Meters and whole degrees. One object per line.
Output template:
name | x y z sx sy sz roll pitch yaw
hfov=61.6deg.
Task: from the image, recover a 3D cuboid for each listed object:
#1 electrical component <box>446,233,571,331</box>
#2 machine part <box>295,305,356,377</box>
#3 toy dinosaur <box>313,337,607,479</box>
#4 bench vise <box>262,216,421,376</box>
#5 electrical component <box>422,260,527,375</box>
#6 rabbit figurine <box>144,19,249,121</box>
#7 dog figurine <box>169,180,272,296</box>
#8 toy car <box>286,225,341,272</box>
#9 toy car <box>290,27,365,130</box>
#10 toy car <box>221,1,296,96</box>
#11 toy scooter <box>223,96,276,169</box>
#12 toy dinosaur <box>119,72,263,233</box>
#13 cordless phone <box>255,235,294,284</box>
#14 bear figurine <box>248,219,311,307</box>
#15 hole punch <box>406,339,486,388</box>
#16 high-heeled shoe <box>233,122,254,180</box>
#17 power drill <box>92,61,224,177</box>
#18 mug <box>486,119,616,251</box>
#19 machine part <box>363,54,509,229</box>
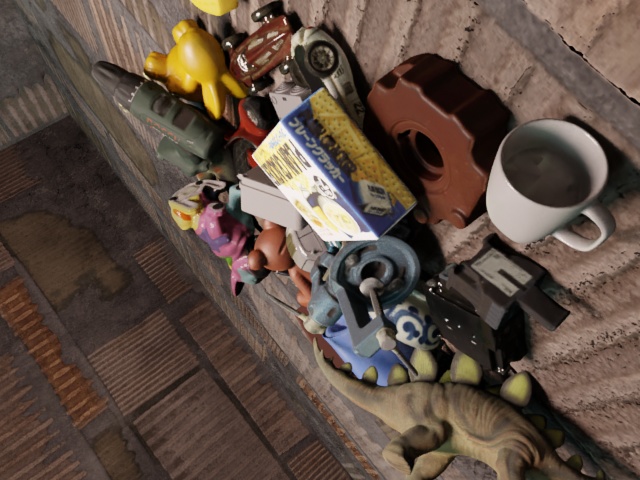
electrical component | 0.204 0.055 0.574 0.119 0.075 0.047 39 156 27
machine part | 0.036 0.212 1.121 0.201 0.087 0.201 54 176 12
toy dinosaur | 0.167 0.244 0.732 0.472 0.198 0.104 13 137 26
bench vise | 0.048 0.073 0.702 0.128 0.223 0.241 41 -163 -25
electrical component | 0.193 0.091 0.678 0.115 0.058 0.134 26 147 49
rabbit figurine | -0.196 -0.272 0.859 0.162 0.122 0.173 52 164 -12
dog figurine | -0.188 0.001 1.064 0.192 0.108 0.218 9 127 28
toy car | -0.002 -0.003 0.863 0.161 0.103 0.109 61 158 13
toy car | 0.026 -0.160 0.647 0.201 0.056 0.073 60 166 -13
toy car | -0.084 -0.257 0.743 0.089 0.053 0.202 64 160 -16
toy scooter | -0.102 -0.147 0.898 0.135 0.075 0.183 0 124 45
toy dinosaur | -0.229 -0.192 1.095 0.405 0.131 0.192 42 158 15
cordless phone | -0.067 0.060 1.191 0.147 0.089 0.184 35 164 42
bear figurine | -0.046 0.039 0.961 0.196 0.120 0.132 25 162 -24
hole punch | 0.182 0.244 0.855 0.116 0.142 0.092 36 160 15
high-heeled shoe | -0.088 -0.103 1.026 0.145 0.086 0.248 -15 -91 -76
power drill | -0.266 -0.201 0.930 0.232 0.086 0.207 30 161 5
mug | 0.193 -0.034 0.457 0.110 0.081 0.107 41 169 17
machine part | 0.116 -0.095 0.551 0.179 0.056 0.179 45 157 25
